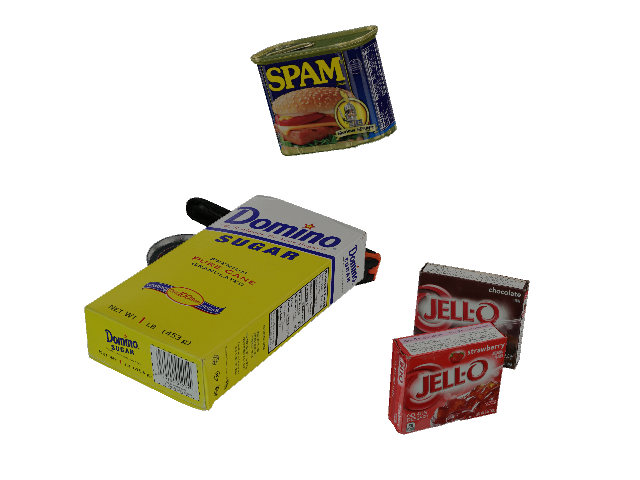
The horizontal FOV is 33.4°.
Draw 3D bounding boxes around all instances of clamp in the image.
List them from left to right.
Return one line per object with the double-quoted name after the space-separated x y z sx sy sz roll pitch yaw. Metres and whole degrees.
-0.041 0.019 1.091 0.210 0.036 0.164 11 29 -7 "clamp"

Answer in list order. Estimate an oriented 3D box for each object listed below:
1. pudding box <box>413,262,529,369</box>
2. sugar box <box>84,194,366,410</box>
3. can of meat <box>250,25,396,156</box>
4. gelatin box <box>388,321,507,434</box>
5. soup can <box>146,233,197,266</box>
0.155 0.077 1.110 0.113 0.090 0.039 9 21 15 "pudding box"
-0.055 0.032 0.679 0.093 0.048 0.175 20 38 26 "sugar box"
0.004 -0.118 0.850 0.102 0.084 0.057 -4 21 30 "can of meat"
0.098 0.107 0.835 0.089 0.073 0.030 -9 29 -21 "gelatin box"
-0.111 0.055 0.894 0.068 0.102 0.068 4 34 -3 "soup can"
